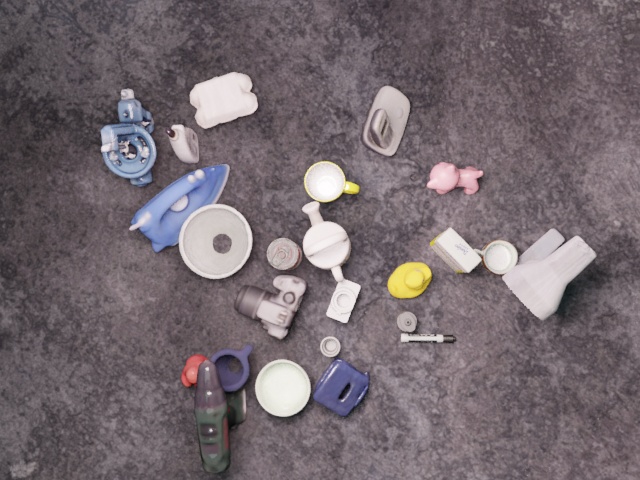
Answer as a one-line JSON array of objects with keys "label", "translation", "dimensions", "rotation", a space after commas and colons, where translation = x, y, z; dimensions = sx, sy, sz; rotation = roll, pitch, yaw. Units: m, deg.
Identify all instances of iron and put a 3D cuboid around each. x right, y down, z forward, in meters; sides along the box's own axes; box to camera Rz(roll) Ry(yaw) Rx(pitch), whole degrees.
[{"label": "iron", "translation": [-0.314, -0.094, 1.283], "dimensions": [0.258, 0.141, 0.118], "rotation": [-43, 84, 0]}]

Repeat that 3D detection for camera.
[{"label": "camera", "translation": [-0.114, 0.136, 1.274], "dimensions": [0.136, 0.101, 0.143], "rotation": [21, 87, 5]}]

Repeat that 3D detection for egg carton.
[{"label": "egg carton", "translation": [-0.224, -0.325, 1.331], "dimensions": [0.150, 0.069, 0.107], "rotation": [-19, 85, 2]}]

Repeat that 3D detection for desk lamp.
[{"label": "desk lamp", "translation": [0.471, 0.063, 1.188], "dimensions": [0.203, 0.213, 0.118], "rotation": [-43, 84, 0]}]

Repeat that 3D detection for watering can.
[{"label": "watering can", "translation": [0.009, 0.005, 1.230], "dimensions": [0.101, 0.194, 0.173], "rotation": [-44, 84, 0]}]

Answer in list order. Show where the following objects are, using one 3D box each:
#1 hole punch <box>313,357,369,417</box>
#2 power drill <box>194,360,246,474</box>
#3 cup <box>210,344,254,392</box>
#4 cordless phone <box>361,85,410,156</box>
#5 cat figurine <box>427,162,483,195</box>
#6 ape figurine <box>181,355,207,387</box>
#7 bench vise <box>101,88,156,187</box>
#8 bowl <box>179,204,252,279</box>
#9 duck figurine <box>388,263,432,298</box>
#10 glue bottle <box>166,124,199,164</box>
[{"label": "hole punch", "translation": [0.050, 0.323, 1.256], "dimensions": [0.101, 0.091, 0.109], "rotation": [34, 88, 5]}, {"label": "power drill", "translation": [-0.213, 0.358, 1.210], "dimensions": [0.075, 0.208, 0.230], "rotation": [-5, 85, 3]}, {"label": "cup", "translation": [-0.185, 0.273, 1.271], "dimensions": [0.091, 0.095, 0.118], "rotation": [42, 89, 6]}, {"label": "cordless phone", "translation": [0.144, -0.272, 1.247], "dimensions": [0.094, 0.185, 0.148], "rotation": [16, 87, 5]}, {"label": "cat figurine", "translation": [0.295, -0.139, 1.262], "dimensions": [0.127, 0.118, 0.067], "rotation": [-3, 85, 3]}, {"label": "ape figurine", "translation": [-0.276, 0.296, 1.277], "dimensions": [0.077, 0.092, 0.076], "rotation": [-6, 85, 3]}, {"label": "bench vise", "translation": [-0.440, -0.233, 1.262], "dimensions": [0.121, 0.220, 0.207], "rotation": [-23, 85, 2]}, {"label": "bowl", "translation": [-0.230, 0.005, 1.304], "dimensions": [0.167, 0.075, 0.167], "rotation": [0, 86, 3]}, {"label": "duck figurine", "translation": [0.201, 0.089, 1.267], "dimensions": [0.104, 0.086, 0.077], "rotation": [-27, 84, 1]}, {"label": "glue bottle", "translation": [-0.310, -0.223, 1.277], "dimensions": [0.037, 0.173, 0.078], "rotation": [-3, 85, 4]}]
